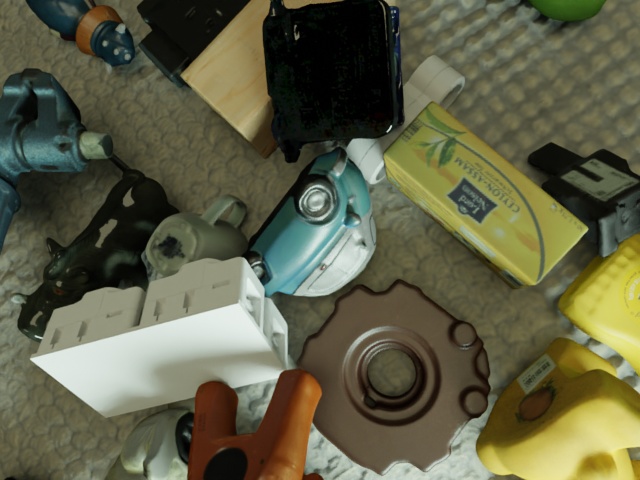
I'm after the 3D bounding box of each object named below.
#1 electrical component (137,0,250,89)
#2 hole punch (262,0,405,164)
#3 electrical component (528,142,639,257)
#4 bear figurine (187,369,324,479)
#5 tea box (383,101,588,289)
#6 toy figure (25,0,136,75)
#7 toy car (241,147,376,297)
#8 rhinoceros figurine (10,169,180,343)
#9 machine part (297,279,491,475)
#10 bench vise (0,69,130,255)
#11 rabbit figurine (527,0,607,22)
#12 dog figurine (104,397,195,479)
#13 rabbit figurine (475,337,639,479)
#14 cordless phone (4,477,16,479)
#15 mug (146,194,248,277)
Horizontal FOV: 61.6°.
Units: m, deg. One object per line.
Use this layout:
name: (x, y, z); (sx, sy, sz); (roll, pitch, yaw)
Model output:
electrical component: (-0.127, -0.231, 0.584); (0.115, 0.058, 0.134); (44, 90, 14)
hole punch: (0.017, -0.145, 0.468); (0.116, 0.092, 0.142); (2, 111, 21)
electrical component: (0.242, -0.044, 0.491); (0.075, 0.047, 0.119); (-31, 36, -8)
bear figurine: (-0.027, 0.219, 0.466); (0.120, 0.195, 0.132); (-15, 42, 21)
tea box: (0.142, -0.036, 0.490); (0.170, 0.098, 0.068); (44, 91, 11)
toy figure: (-0.264, -0.247, 0.608); (0.154, 0.064, 0.058); (36, 51, 8)
toy car: (-0.001, -0.002, 0.508); (0.103, 0.109, 0.161); (35, 102, -8)
rhinoceros figurine: (-0.217, 0.020, 0.533); (0.073, 0.112, 0.190); (36, 83, 10)
machine part: (0.066, 0.124, 0.500); (0.179, 0.056, 0.179); (-2, 82, 10)
bench vise: (-0.311, -0.039, 0.502); (0.224, 0.128, 0.240); (5, 67, -6)
rabbit figurine: (0.222, -0.294, 0.508); (0.159, 0.121, 0.170); (-8, 95, 1)
dog figurine: (-0.188, 0.247, 0.509); (0.191, 0.121, 0.172); (-21, 44, 23)
rabbit figurine: (0.226, 0.193, 0.437); (0.173, 0.122, 0.162); (39, 92, -6)
cordless phone: (-0.334, 0.299, 0.473); (0.089, 0.184, 0.146); (23, 86, 16)
mug: (-0.112, 0.004, 0.520); (0.081, 0.107, 0.109); (39, 91, 11)
